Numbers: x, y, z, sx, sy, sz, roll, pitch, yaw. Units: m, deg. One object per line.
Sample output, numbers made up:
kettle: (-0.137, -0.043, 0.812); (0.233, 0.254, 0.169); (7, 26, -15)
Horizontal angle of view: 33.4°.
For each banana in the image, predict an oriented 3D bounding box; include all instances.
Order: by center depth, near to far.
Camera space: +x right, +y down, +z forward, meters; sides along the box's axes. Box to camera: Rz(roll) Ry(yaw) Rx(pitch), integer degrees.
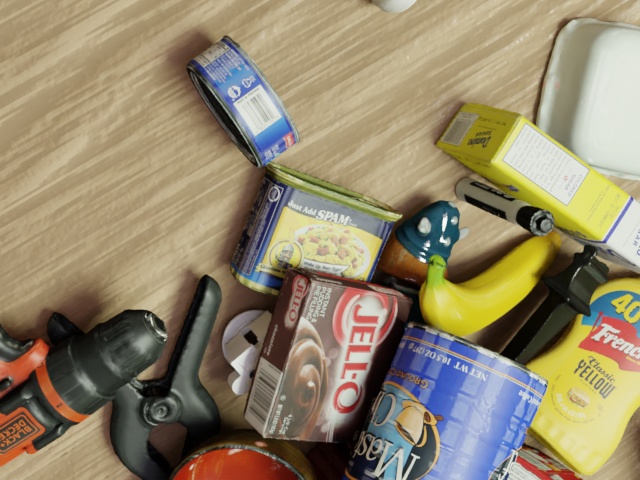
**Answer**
banana: (0.123, 0.035, 0.780); (0.197, 0.037, 0.070); (-12, 139, -55)

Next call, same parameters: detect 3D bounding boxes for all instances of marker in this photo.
marker: (0.131, -0.024, 0.765); (0.020, 0.121, 0.020); (-5, 106, -18)

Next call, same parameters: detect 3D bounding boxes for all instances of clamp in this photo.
clamp: (-0.125, 0.111, 0.756); (0.120, 0.039, 0.171); (-4, 106, -6)

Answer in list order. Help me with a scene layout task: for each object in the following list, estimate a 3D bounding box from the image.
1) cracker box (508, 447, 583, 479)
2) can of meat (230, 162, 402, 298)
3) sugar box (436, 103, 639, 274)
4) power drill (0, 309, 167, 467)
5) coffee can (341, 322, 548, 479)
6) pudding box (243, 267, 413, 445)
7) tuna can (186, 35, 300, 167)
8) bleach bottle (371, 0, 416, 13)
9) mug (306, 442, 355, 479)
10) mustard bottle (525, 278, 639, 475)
cracker box: (0.120, 0.262, 0.810); (0.214, 0.072, 0.164); (-59, 156, 1)
can of meat: (-0.005, 0.001, 0.761); (0.102, 0.057, 0.084); (19, 98, -21)
sugar box: (0.179, -0.036, 0.794); (0.176, 0.093, 0.048); (34, 90, -22)
power drill: (-0.216, 0.052, 0.679); (0.184, 0.057, 0.187); (-34, 109, 12)
coffee can: (0.078, 0.139, 0.712); (0.102, 0.103, 0.140); (27, 82, -22)
pudding box: (0.005, 0.081, 0.730); (0.089, 0.039, 0.113); (12, 101, -36)
tuna can: (-0.051, -0.091, 0.707); (0.033, 0.086, 0.086); (-36, 111, -6)
bleach bottle: (-0.029, -0.253, 0.691); (0.250, 0.068, 0.102); (27, 93, -20)
mug: (0.026, 0.187, 0.801); (0.093, 0.082, 0.117); (-16, 107, -15)
mustard bottle: (0.239, 0.088, 0.853); (0.096, 0.058, 0.191); (42, 85, 15)
